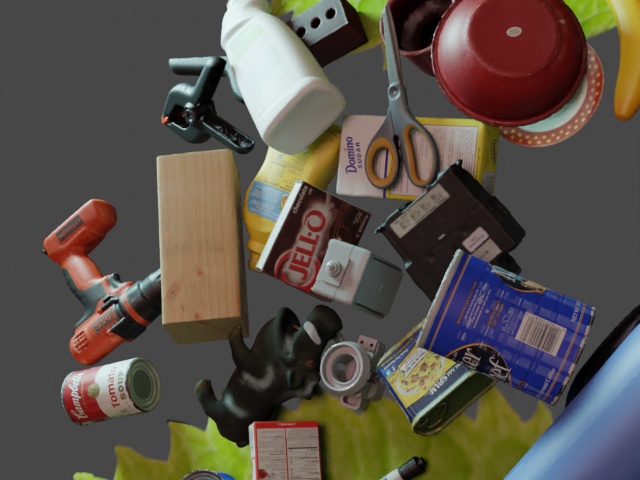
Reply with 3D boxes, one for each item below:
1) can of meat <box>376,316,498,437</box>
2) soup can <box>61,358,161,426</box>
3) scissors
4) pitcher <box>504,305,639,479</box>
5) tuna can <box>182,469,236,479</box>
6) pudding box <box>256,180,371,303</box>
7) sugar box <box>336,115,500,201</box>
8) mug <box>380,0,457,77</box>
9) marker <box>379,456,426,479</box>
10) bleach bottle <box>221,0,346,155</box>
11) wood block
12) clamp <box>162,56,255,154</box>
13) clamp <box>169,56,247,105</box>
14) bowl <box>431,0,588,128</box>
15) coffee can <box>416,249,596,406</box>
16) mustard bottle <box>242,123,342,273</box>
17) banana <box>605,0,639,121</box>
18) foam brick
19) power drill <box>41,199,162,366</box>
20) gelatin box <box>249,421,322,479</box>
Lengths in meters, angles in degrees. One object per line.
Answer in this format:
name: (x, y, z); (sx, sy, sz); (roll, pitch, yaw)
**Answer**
can of meat: (0.117, 0.136, 1.092); (0.102, 0.057, 0.084); (-43, 56, 13)
soup can: (-0.253, 0.184, 1.297); (0.102, 0.068, 0.068); (-15, 68, 26)
scissors: (0.070, -0.143, 1.153); (0.096, 0.016, 0.202); (-28, 74, 31)
pitcher: (0.275, 0.170, 0.953); (0.145, 0.149, 0.243); (45, 104, 17)
tuna can: (-0.125, 0.303, 1.202); (0.086, 0.033, 0.086); (-10, 70, 29)
pudding box: (-0.008, 0.002, 1.190); (0.113, 0.090, 0.039); (-66, 17, -4)
sugar box: (0.105, -0.088, 1.167); (0.177, 0.048, 0.093); (8, 94, 35)
mug: (0.135, -0.239, 1.181); (0.117, 0.081, 0.093); (-37, 60, 17)
marker: (0.060, 0.261, 1.111); (0.121, 0.020, 0.020); (-37, 60, 17)
bleach bottle: (-0.057, -0.215, 1.245); (0.103, 0.068, 0.251); (-44, 46, 21)
wood block: (-0.136, 0.008, 1.251); (0.090, 0.091, 0.206); (-6, 70, 1)
clamp: (-0.148, -0.169, 1.321); (0.172, 0.039, 0.120); (11, 115, 48)
clamp: (-0.097, -0.223, 1.346); (0.165, 0.036, 0.210); (-43, 58, 13)
bowl: (0.194, -0.199, 1.085); (0.162, 0.055, 0.162); (-1, 78, 5)
coffee can: (0.176, 0.082, 1.015); (0.140, 0.102, 0.103); (23, 88, 9)
mustard bottle: (-0.039, -0.052, 1.244); (0.096, 0.058, 0.191); (22, 87, 30)
banana: (0.309, -0.215, 1.093); (0.070, 0.037, 0.198); (-21, 66, 18)
foam brick: (0.008, -0.250, 1.281); (0.078, 0.051, 0.053); (-28, 62, 22)
power drill: (-0.266, 0.040, 1.356); (0.184, 0.057, 0.188); (-38, 58, 13)
gelatin box: (-0.037, 0.240, 1.146); (0.030, 0.073, 0.089); (131, 138, -66)
